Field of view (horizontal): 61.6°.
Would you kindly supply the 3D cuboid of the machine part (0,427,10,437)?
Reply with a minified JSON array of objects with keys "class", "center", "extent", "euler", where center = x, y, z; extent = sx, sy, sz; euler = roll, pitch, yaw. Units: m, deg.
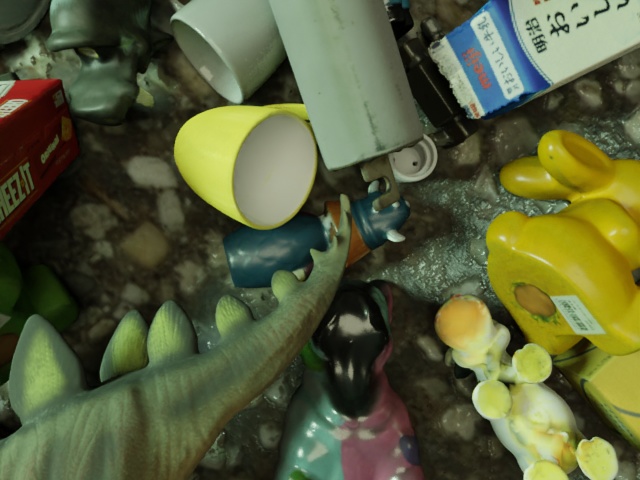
[{"class":"machine part","center":[-0.326,0.234,0.412],"extent":[0.201,0.087,0.201],"euler":[31,88,-1]}]

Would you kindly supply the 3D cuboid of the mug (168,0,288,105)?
[{"class":"mug","center":[-0.061,-0.182,0.433],"extent":[0.107,0.081,0.109],"euler":[-43,85,-14]}]

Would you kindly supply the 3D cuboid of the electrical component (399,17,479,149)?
[{"class":"electrical component","center":[0.098,-0.128,0.456],"extent":[0.102,0.045,0.078],"euler":[50,60,-5]}]

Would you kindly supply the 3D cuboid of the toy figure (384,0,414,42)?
[{"class":"toy figure","center":[0.030,-0.248,0.432],"extent":[0.089,0.082,0.180],"euler":[-22,90,1]}]

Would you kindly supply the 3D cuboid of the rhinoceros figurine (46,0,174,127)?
[{"class":"rhinoceros figurine","center":[-0.164,-0.184,0.413],"extent":[0.073,0.112,0.190],"euler":[1,78,13]}]

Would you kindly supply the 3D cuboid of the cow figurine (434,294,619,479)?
[{"class":"cow figurine","center":[0.156,0.121,0.442],"extent":[0.068,0.098,0.167],"euler":[-32,73,3]}]

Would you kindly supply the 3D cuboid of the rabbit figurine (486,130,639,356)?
[{"class":"rabbit figurine","center":[0.217,-0.010,0.442],"extent":[0.173,0.122,0.162],"euler":[-37,83,-16]}]

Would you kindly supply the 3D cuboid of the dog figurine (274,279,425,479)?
[{"class":"dog figurine","center":[0.019,0.137,0.427],"extent":[0.109,0.191,0.219],"euler":[0,56,0]}]

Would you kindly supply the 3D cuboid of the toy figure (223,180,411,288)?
[{"class":"toy figure","center":[-0.001,-0.003,0.443],"extent":[0.154,0.058,0.064],"euler":[-15,93,-6]}]

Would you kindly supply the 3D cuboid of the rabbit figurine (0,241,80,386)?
[{"class":"rabbit figurine","center":[-0.301,0.044,0.413],"extent":[0.170,0.121,0.159],"euler":[37,87,19]}]

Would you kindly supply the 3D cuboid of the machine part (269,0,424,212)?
[{"class":"machine part","center":[0.014,-0.139,0.380],"extent":[0.079,0.079,0.243],"euler":[-21,100,-3]}]

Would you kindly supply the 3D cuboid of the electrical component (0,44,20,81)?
[{"class":"electrical component","center":[-0.301,-0.134,0.444],"extent":[0.094,0.021,0.063],"euler":[-20,91,-3]}]

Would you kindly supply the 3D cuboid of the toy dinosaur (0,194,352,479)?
[{"class":"toy dinosaur","center":[-0.140,0.143,0.328],"extent":[0.471,0.105,0.199],"euler":[-32,72,-12]}]

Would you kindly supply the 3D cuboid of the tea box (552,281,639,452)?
[{"class":"tea box","center":[0.300,0.089,0.453],"extent":[0.169,0.068,0.098],"euler":[-43,93,-1]}]
